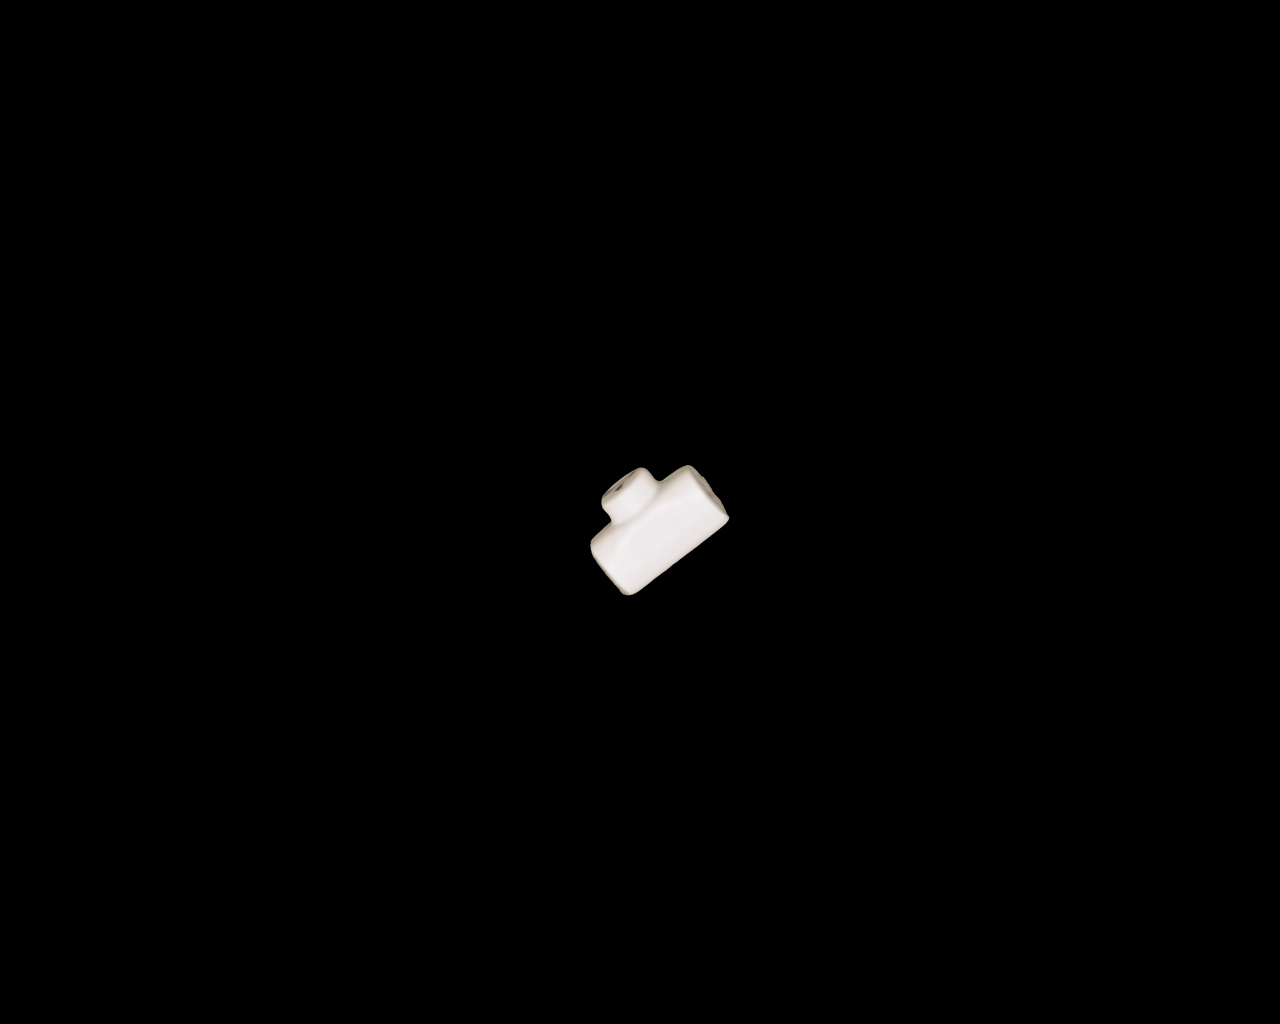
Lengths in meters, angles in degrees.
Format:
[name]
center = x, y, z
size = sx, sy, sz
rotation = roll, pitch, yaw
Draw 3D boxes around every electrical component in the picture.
[electrical component]
center = 0.001, -0.003, 0.650
size = 0.077, 0.079, 0.044
rotation = -38, 9, 7
